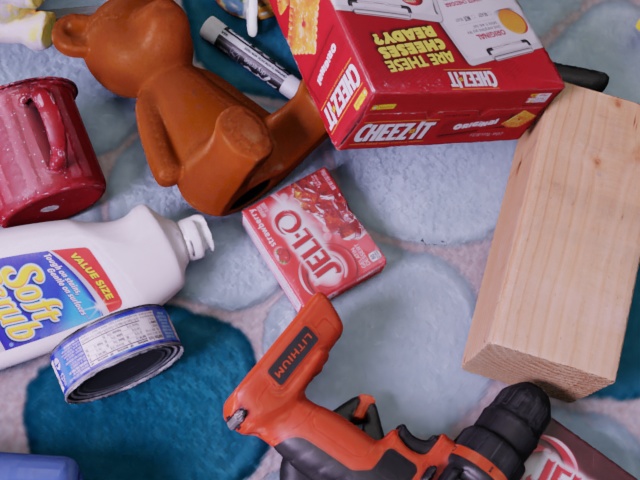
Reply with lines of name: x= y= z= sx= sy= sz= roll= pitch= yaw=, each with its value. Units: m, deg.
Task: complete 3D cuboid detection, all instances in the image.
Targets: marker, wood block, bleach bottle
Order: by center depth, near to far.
bleach bottle: x=-0.198 y=0.028 z=0.736 sx=0.250 sy=0.068 sz=0.102 roll=-20 pitch=100 yaw=-13
wood block: x=0.177 y=0.002 z=0.777 sx=0.090 sy=0.091 sz=0.206 roll=17 pitch=71 yaw=0
marker: x=-0.041 y=-0.134 z=0.835 sx=0.121 sy=0.020 sz=0.020 roll=36 pitch=72 yaw=6

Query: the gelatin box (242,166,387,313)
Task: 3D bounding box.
gelatin box: x=-0.005 y=0.001 z=0.789 sx=0.073 sy=0.030 sz=0.089 roll=-29 pitch=77 yaw=-14

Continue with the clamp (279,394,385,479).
clamp: x=-0.008 y=0.184 z=0.725 sx=0.120 sy=0.039 sz=0.171 roll=16 pitch=65 yaw=-6

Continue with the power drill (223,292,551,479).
power drill: x=0.045 y=0.122 z=0.708 sx=0.187 sy=0.057 sz=0.184 roll=40 pitch=64 yaw=4

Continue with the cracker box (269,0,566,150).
cracker box: x=0.053 y=-0.169 z=0.768 sx=0.163 sy=0.072 sz=0.214 roll=-6 pitch=60 yaw=-29

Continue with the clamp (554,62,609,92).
clamp: x=0.115 y=-0.143 z=0.845 sx=0.209 sy=0.036 sz=0.164 roll=-32 pitch=75 yaw=-16

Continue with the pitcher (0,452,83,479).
pitcher: x=-0.272 y=0.179 z=0.661 sx=0.242 sy=0.145 sz=0.149 roll=2 pitch=84 yaw=-9

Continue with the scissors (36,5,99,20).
scissors: x=-0.276 y=-0.179 z=0.827 sx=0.201 sy=0.016 sz=0.096 roll=-24 pitch=76 yaw=-13

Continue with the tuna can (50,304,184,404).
tuna can: x=-0.137 y=0.077 z=0.721 sx=0.086 sy=0.086 sz=0.034 roll=-23 pitch=75 yaw=-13

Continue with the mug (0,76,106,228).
mug: x=-0.197 y=-0.063 z=0.748 sx=0.093 sy=0.117 sz=0.081 roll=-17 pitch=79 yaw=-32

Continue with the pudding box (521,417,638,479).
pudding box: x=0.177 y=0.192 z=0.742 sx=0.113 sy=0.039 sz=0.090 roll=36 pitch=72 yaw=6
